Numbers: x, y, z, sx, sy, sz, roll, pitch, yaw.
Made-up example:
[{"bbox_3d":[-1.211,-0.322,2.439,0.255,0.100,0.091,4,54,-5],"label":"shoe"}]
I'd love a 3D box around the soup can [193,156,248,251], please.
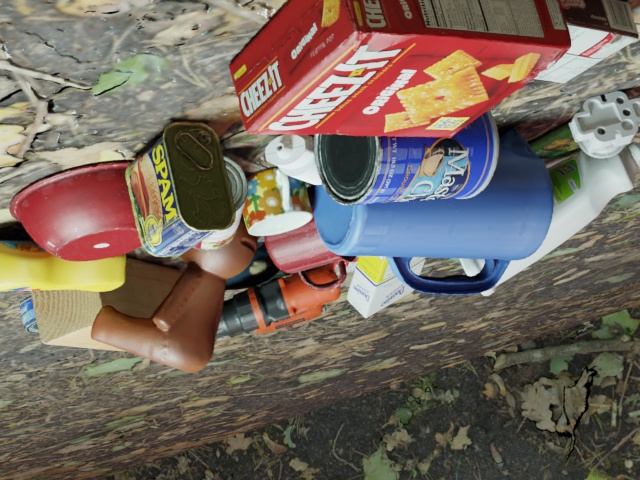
[{"bbox_3d":[-0.109,-0.036,1.056,0.068,0.068,0.102,-12,164,-13],"label":"soup can"}]

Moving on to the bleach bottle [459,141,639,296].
[{"bbox_3d":[0.279,-0.038,1.268,0.251,0.102,0.068,-31,136,13],"label":"bleach bottle"}]

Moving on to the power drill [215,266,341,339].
[{"bbox_3d":[-0.063,0.086,1.368,0.184,0.057,0.187,-17,175,-1],"label":"power drill"}]

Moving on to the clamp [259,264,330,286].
[{"bbox_3d":[-0.082,0.048,1.451,0.171,0.039,0.120,-2,155,-32],"label":"clamp"}]

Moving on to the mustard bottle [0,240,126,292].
[{"bbox_3d":[-0.302,0.026,1.093,0.191,0.058,0.096,1,-173,-43],"label":"mustard bottle"}]

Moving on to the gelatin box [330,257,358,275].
[{"bbox_3d":[0.054,0.020,1.497,0.089,0.030,0.073,-14,167,-7],"label":"gelatin box"}]

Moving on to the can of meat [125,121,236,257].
[{"bbox_3d":[-0.127,-0.043,0.952,0.057,0.102,0.084,-3,163,-38],"label":"can of meat"}]

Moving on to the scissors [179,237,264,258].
[{"bbox_3d":[-0.073,-0.010,1.287,0.201,0.016,0.096,-12,165,-11],"label":"scissors"}]

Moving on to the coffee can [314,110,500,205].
[{"bbox_3d":[0.080,-0.086,0.991,0.140,0.103,0.103,-5,162,-33],"label":"coffee can"}]

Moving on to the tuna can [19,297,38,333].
[{"bbox_3d":[-0.338,0.091,1.362,0.086,0.034,0.086,-14,165,-4],"label":"tuna can"}]

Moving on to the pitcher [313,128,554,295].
[{"bbox_3d":[0.119,-0.030,1.155,0.242,0.149,0.145,-2,154,-27],"label":"pitcher"}]

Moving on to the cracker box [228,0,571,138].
[{"bbox_3d":[0.063,-0.141,0.832,0.213,0.072,0.164,-4,161,-34],"label":"cracker box"}]

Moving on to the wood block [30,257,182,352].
[{"bbox_3d":[-0.248,0.078,1.296,0.091,0.090,0.205,-21,164,18],"label":"wood block"}]

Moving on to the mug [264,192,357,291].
[{"bbox_3d":[-0.008,0.001,1.212,0.082,0.117,0.093,-16,-174,24],"label":"mug"}]

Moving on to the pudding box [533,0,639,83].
[{"bbox_3d":[0.206,-0.174,0.921,0.113,0.039,0.090,0,159,-40],"label":"pudding box"}]

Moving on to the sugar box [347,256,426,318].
[{"bbox_3d":[0.092,0.010,1.298,0.093,0.048,0.176,-27,150,-34],"label":"sugar box"}]

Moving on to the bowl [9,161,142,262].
[{"bbox_3d":[-0.216,-0.020,1.038,0.162,0.055,0.162,-14,165,-4],"label":"bowl"}]
